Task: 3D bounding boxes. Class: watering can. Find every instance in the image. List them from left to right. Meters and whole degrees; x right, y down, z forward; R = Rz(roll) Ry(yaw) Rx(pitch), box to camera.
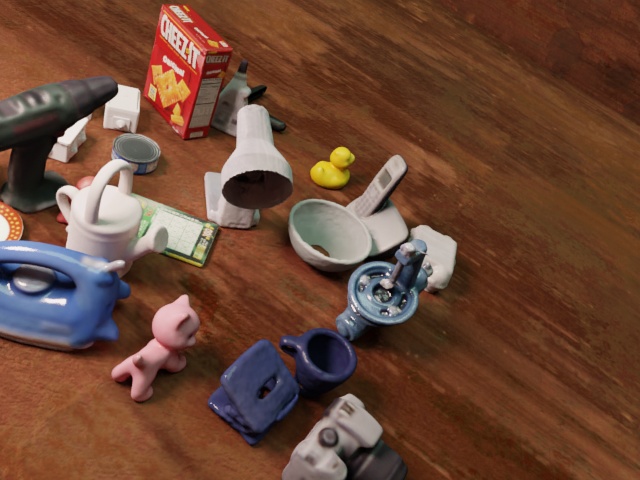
[{"bbox_3d":[-0.305,-0.033,0.841,0.173,0.194,0.101,16,41,-14],"label":"watering can"}]

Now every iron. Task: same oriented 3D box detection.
[{"bbox_3d":[-0.382,0.050,0.750,0.259,0.141,0.118,14,42,-17],"label":"iron"}]

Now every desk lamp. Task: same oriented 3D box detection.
[{"bbox_3d":[-0.133,-0.117,1.016,0.118,0.213,0.203,6,44,-24],"label":"desk lamp"}]

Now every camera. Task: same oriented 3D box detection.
[{"bbox_3d":[0.046,0.293,0.770,0.136,0.100,0.143,38,40,11],"label":"camera"}]

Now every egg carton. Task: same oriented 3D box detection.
[{"bbox_3d":[0.222,0.037,1.170,0.107,0.069,0.150,27,40,-2],"label":"egg carton"}]

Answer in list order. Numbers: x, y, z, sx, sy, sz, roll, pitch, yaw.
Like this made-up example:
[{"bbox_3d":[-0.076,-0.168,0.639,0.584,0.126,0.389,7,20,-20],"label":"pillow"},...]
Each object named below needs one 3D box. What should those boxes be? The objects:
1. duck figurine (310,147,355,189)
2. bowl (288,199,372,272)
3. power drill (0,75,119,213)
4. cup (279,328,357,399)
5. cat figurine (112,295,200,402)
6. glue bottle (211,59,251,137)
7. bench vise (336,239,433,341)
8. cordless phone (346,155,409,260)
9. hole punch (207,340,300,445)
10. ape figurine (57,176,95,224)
[{"bbox_3d":[0.033,-0.166,1.264,0.105,0.086,0.077,-15,56,-40],"label":"duck figurine"},{"bbox_3d":[0.010,0.004,1.079,0.168,0.074,0.167,16,41,-14],"label":"bowl"},{"bbox_3d":[-0.425,-0.149,0.885,0.075,0.208,0.230,42,41,16],"label":"power drill"},{"bbox_3d":[-0.015,0.188,0.851,0.118,0.095,0.091,21,40,-8],"label":"cup"},{"bbox_3d":[-0.212,0.137,0.775,0.067,0.117,0.128,36,40,9],"label":"cat figurine"},{"bbox_3d":[-0.182,-0.308,1.223,0.078,0.173,0.037,24,40,-5],"label":"glue bottle"},{"bbox_3d":[0.129,0.059,0.975,0.121,0.219,0.208,34,40,8],"label":"bench vise"},{"bbox_3d":[0.131,-0.064,1.134,0.094,0.185,0.147,-4,49,-33],"label":"cordless phone"},{"bbox_3d":[-0.083,0.208,0.794,0.101,0.091,0.109,38,40,12],"label":"hole punch"},{"bbox_3d":[-0.374,-0.065,0.916,0.077,0.092,0.076,44,42,18],"label":"ape figurine"}]
